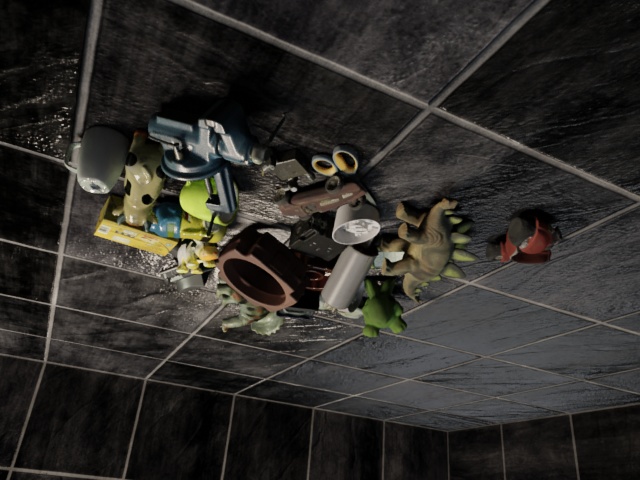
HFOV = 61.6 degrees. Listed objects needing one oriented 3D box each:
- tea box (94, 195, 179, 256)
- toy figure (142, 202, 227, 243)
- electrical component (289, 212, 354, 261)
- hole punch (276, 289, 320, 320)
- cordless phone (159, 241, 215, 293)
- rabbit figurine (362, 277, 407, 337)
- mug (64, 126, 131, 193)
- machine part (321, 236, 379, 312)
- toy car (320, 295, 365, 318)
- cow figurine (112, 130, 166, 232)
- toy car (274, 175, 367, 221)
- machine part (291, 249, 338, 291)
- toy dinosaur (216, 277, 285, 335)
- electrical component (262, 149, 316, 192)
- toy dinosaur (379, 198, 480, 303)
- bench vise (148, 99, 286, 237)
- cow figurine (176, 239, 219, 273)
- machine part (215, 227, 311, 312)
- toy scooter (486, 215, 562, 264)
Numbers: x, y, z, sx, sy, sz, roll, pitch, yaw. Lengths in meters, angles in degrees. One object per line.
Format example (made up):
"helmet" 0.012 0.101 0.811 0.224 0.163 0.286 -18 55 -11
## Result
"tea box" -0.411 -0.030 1.221 0.169 0.068 0.098 20 150 -29
"toy figure" -0.294 -0.040 1.173 0.180 0.082 0.089 3 169 -9
"electrical component" -0.002 -0.004 1.214 0.115 0.058 0.134 21 148 -24
"hole punch" -0.061 0.155 1.464 0.142 0.116 0.092 7 146 -8
"cordless phone" -0.378 0.049 1.381 0.147 0.089 0.184 -17 134 38
"rabbit figurine" 0.171 0.179 1.431 0.121 0.159 0.170 -1 171 8
"mug" -0.407 -0.141 0.966 0.110 0.107 0.080 5 152 -5
"machine part" 0.069 0.078 1.261 0.079 0.079 0.243 16 120 -19
"toy car" 0.050 0.183 1.566 0.201 0.056 0.073 18 150 -25
"cow figurine" -0.331 -0.100 1.010 0.085 0.127 0.195 17 148 -15
"toy car" -0.001 -0.077 1.059 0.202 0.053 0.089 -7 150 39
"machine part" -0.019 0.076 1.372 0.179 0.056 0.179 5 153 2
"toy dinosaur" -0.187 0.157 1.503 0.192 0.131 0.404 -5 149 -8
"electrical component" -0.062 -0.128 0.995 0.078 0.045 0.102 -5 151 22
"toy dinosaur" 0.235 0.037 1.196 0.199 0.105 0.471 7 152 -4
"bench vise" -0.176 -0.128 0.915 0.224 0.129 0.240 8 136 10
"cow figurine" -0.283 0.020 1.262 0.068 0.098 0.167 5 162 -35
"machine part" -0.138 0.072 1.284 0.201 0.087 0.201 41 144 -15
"toy scooter" 0.449 0.008 1.139 0.135 0.075 0.183 9 156 -7
